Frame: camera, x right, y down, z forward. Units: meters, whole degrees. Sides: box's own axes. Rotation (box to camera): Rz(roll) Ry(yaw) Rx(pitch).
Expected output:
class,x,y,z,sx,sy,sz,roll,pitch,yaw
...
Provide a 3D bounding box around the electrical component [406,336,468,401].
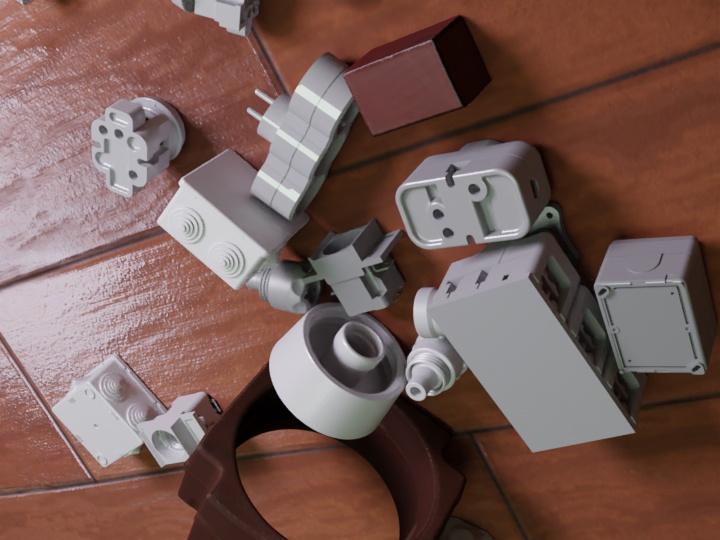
class,x,y,z,sx,sy,sz,roll,pitch,yaw
electrical component,0.057,0.080,0.860,0.048,0.062,0.048,15,127,21

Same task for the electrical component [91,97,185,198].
class,x,y,z,sx,sy,sz,roll,pitch,yaw
electrical component,-0.180,-0.107,0.878,0.058,0.057,0.078,22,129,16

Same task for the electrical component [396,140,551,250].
class,x,y,z,sx,sy,sz,roll,pitch,yaw
electrical component,0.082,-0.055,0.758,0.095,0.059,0.053,-6,116,33

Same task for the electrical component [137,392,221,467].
class,x,y,z,sx,sy,sz,roll,pitch,yaw
electrical component,-0.171,0.152,1.041,0.081,0.063,0.042,-15,113,37

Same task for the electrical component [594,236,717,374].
class,x,y,z,sx,sy,sz,roll,pitch,yaw
electrical component,0.208,0.027,0.743,0.062,0.061,0.096,-3,126,31

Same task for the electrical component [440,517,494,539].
class,x,y,z,sx,sy,sz,roll,pitch,yaw
electrical component,0.085,0.269,0.978,0.080,0.051,0.080,15,127,21

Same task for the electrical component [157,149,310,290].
class,x,y,z,sx,sy,sz,roll,pitch,yaw
electrical component,-0.100,-0.040,0.850,0.100,0.099,0.048,41,119,0

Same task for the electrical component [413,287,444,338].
class,x,y,z,sx,sy,sz,roll,pitch,yaw
electrical component,0.070,0.033,0.838,0.046,0.040,0.040,-2,119,25

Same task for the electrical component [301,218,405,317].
class,x,y,z,sx,sy,sz,roll,pitch,yaw
electrical component,0.000,0.000,0.855,0.081,0.042,0.063,-16,115,37

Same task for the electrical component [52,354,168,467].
class,x,y,z,sx,sy,sz,roll,pitch,yaw
electrical component,-0.255,0.146,1.096,0.099,0.048,0.100,50,131,-7

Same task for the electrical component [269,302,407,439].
class,x,y,z,sx,sy,sz,roll,pitch,yaw
electrical component,-0.012,0.075,0.871,0.108,0.108,0.060,40,125,2

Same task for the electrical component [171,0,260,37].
class,x,y,z,sx,sy,sz,roll,pitch,yaw
electrical component,-0.104,-0.206,0.777,0.055,0.048,0.066,17,128,10

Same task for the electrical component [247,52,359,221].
class,x,y,z,sx,sy,sz,roll,pitch,yaw
electrical component,-0.052,-0.107,0.806,0.074,0.052,0.138,35,132,5

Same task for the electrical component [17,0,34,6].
class,x,y,z,sx,sy,sz,roll,pitch,yaw
electrical component,-0.281,-0.245,0.854,0.081,0.043,0.043,36,131,5

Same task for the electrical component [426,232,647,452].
class,x,y,z,sx,sy,sz,roll,pitch,yaw
electrical component,0.132,0.053,0.785,0.089,0.061,0.150,-20,117,38

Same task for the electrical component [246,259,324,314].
class,x,y,z,sx,sy,sz,roll,pitch,yaw
electrical component,-0.065,0.012,0.900,0.062,0.043,0.043,11,125,25
